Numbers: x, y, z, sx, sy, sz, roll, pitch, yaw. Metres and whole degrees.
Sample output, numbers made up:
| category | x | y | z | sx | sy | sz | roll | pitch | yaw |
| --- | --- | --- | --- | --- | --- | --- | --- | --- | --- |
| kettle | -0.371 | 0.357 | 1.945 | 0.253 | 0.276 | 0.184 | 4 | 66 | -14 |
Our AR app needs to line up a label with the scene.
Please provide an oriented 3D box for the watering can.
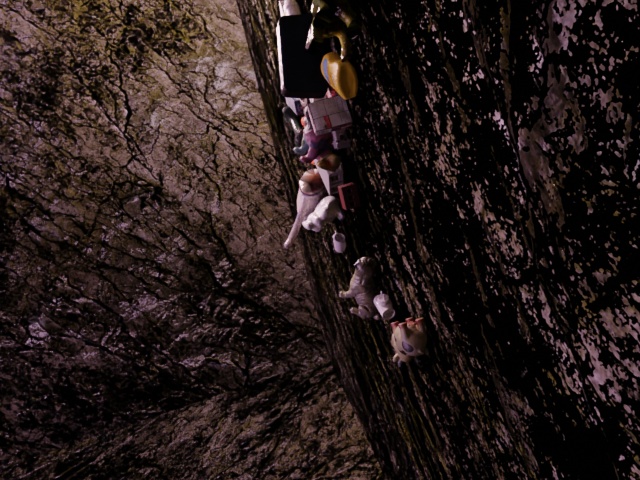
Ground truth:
| category | x | y | z | sx | sy | sz | roll | pitch | yaw |
| --- | --- | --- | --- | --- | --- | --- | --- | --- | --- |
| watering can | -0.050 | -0.139 | 2.026 | 0.219 | 0.104 | 0.355 | 98 | -164 | -46 |

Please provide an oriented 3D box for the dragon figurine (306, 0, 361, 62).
| category | x | y | z | sx | sy | sz | roll | pitch | yaw |
| --- | --- | --- | --- | --- | --- | --- | --- | --- | --- |
| dragon figurine | 0.019 | -0.574 | 1.193 | 0.402 | 0.122 | 0.247 | 113 | 150 | -63 |

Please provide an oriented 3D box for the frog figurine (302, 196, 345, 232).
| category | x | y | z | sx | sy | sz | roll | pitch | yaw |
| --- | --- | --- | --- | --- | --- | --- | --- | --- | --- |
| frog figurine | 0.006 | -0.098 | 1.948 | 0.138 | 0.160 | 0.121 | -132 | 29 | -76 |
